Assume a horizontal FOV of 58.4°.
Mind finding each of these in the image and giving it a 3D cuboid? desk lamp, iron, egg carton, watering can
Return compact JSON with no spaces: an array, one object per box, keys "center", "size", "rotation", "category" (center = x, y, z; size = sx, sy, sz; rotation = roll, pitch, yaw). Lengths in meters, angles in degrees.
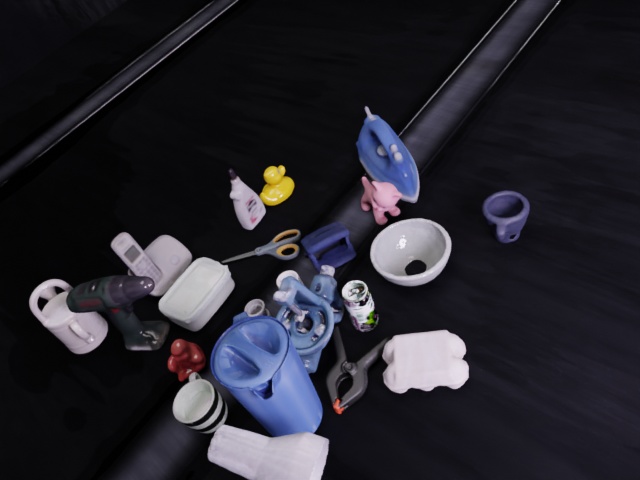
[{"center":[-0.072,0.363,0.885],"size":[0.202,0.214,0.118],"rotation":[5,51,25],"category":"desk lamp"},{"center":[0.167,-0.215,1.392],"size":[0.118,0.142,0.257],"rotation":[-25,44,-3],"category":"iron"},{"center":[0.187,0.219,1.025],"size":[0.150,0.070,0.107],"rotation":[-9,46,13],"category":"egg carton"},{"center":[-0.576,0.161,1.283],"size":[0.172,0.194,0.101],"rotation":[8,52,27],"category":"watering can"}]

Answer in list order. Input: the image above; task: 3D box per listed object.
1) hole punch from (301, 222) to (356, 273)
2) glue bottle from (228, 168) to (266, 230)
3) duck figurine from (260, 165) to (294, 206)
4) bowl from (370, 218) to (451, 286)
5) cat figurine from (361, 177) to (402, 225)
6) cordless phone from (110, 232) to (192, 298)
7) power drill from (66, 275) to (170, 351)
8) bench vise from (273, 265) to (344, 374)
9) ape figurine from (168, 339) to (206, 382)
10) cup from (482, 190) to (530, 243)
[{"center":[0.012,0.005,1.280],"size":[0.109,0.091,0.101],"rotation":[-27,45,-5],"category":"hole punch"},{"center":[-0.189,-0.108,1.405],"size":[0.037,0.173,0.078],"rotation":[11,54,30],"category":"glue bottle"},{"center":[-0.120,-0.148,1.478],"size":[0.077,0.086,0.105],"rotation":[25,61,37],"category":"duck figurine"},{"center":[0.192,0.038,1.191],"size":[0.167,0.075,0.167],"rotation":[-11,46,11],"category":"bowl"},{"center":[0.137,-0.102,1.314],"size":[0.067,0.118,0.127],"rotation":[-33,45,-11],"category":"cat figurine"},{"center":[-0.397,0.031,1.345],"size":[0.093,0.185,0.148],"rotation":[14,55,31],"category":"cordless phone"},{"center":[-0.411,0.150,1.220],"size":[0.229,0.209,0.075],"rotation":[-4,47,18],"category":"power drill"},{"center":[-0.034,0.120,1.096],"size":[0.121,0.220,0.207],"rotation":[-9,46,13],"category":"bench vise"},{"center":[-0.276,0.237,1.170],"size":[0.077,0.092,0.076],"rotation":[3,50,24],"category":"ape figurine"},{"center":[0.378,-0.029,1.169],"size":[0.091,0.095,0.118],"rotation":[4,50,24],"category":"cup"}]
